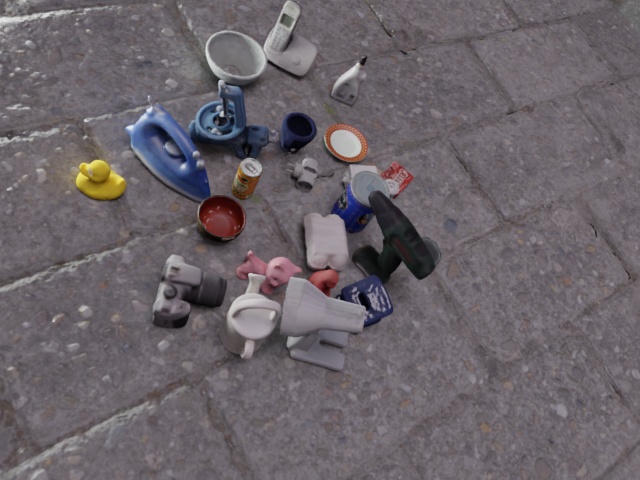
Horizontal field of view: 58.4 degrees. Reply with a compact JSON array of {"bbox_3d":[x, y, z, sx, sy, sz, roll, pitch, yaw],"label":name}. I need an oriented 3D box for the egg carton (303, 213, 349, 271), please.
[{"bbox_3d":[0.013,0.005,1.391,0.107,0.069,0.150,3,63,-21],"label":"egg carton"}]

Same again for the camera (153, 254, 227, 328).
[{"bbox_3d":[-0.268,0.109,1.199,0.137,0.100,0.143,14,59,-15],"label":"camera"}]

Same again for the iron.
[{"bbox_3d":[-0.326,-0.208,1.320,0.258,0.141,0.119,46,56,6],"label":"iron"}]

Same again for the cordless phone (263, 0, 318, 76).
[{"bbox_3d":[-0.067,-0.561,1.590,0.148,0.185,0.094,27,57,-7],"label":"cordless phone"}]

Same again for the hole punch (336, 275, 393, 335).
[{"bbox_3d":[0.104,0.150,1.339,0.101,0.091,0.108,-16,70,-28],"label":"hole punch"}]

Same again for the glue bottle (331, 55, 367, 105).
[{"bbox_3d":[0.095,-0.454,1.608,0.078,0.173,0.037,22,57,-10],"label":"glue bottle"}]

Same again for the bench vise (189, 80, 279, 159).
[{"bbox_3d":[-0.197,-0.297,1.374,0.208,0.219,0.121,-3,65,-24],"label":"bench vise"}]

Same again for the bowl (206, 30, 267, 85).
[{"bbox_3d":[-0.230,-0.477,1.544,0.168,0.074,0.167,10,60,-18],"label":"bowl"}]

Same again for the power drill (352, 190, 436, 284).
[{"bbox_3d":[0.161,0.014,1.365,0.229,0.208,0.076,47,56,6],"label":"power drill"}]

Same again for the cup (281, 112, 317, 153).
[{"bbox_3d":[-0.070,-0.261,1.483,0.092,0.095,0.118,33,56,-3],"label":"cup"}]

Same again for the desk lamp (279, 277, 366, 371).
[{"bbox_3d":[-0.004,0.175,1.206,0.203,0.213,0.118,18,58,-12],"label":"desk lamp"}]

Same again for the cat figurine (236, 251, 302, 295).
[{"bbox_3d":[-0.111,0.064,1.279,0.128,0.117,0.067,30,56,-5],"label":"cat figurine"}]

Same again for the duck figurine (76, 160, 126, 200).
[{"bbox_3d":[-0.477,-0.139,1.253,0.105,0.086,0.077,14,59,-15],"label":"duck figurine"}]

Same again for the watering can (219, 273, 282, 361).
[{"bbox_3d":[-0.141,0.153,1.173,0.101,0.194,0.172,-10,68,-26],"label":"watering can"}]

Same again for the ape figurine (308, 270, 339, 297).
[{"bbox_3d":[0.014,0.099,1.328,0.078,0.092,0.076,-34,80,-33],"label":"ape figurine"}]
